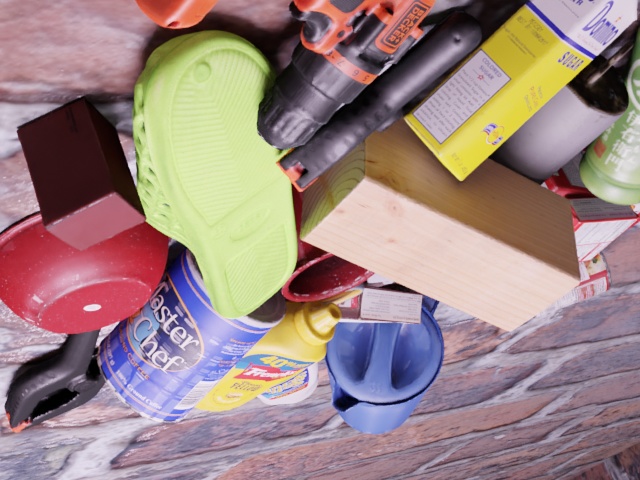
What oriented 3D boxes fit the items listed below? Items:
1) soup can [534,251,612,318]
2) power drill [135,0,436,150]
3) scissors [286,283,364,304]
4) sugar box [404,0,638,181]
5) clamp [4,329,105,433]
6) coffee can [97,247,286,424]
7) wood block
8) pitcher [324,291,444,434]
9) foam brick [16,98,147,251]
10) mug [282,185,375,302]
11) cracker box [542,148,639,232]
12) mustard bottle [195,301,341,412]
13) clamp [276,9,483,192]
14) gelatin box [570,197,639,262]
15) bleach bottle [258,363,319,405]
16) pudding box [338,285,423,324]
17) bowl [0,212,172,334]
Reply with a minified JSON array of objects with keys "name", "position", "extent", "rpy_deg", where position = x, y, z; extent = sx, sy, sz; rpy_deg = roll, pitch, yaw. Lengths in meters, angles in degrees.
[{"name":"soup can","position":[0.292,0.047,1.293],"extent":[0.102,0.068,0.068],"rpy_deg":[-21,157,-1]},{"name":"power drill","position":[-0.017,-0.135,0.605],"extent":[0.185,0.057,0.187],"rpy_deg":[-49,150,21]},{"name":"scissors","position":[-0.056,0.068,1.015],"extent":[0.202,0.016,0.096],"rpy_deg":[-18,158,4]},{"name":"sugar box","position":[0.145,-0.122,0.752],"extent":[0.176,0.048,0.093],"rpy_deg":[-41,163,8]},{"name":"clamp","position":[-0.237,0.124,1.038],"extent":[0.210,0.036,0.164],"rpy_deg":[-32,154,14]},{"name":"coffee can","position":[-0.112,0.077,0.927],"extent":[0.140,0.103,0.102],"rpy_deg":[-46,149,23]},{"name":"wood block","position":[0.096,-0.016,0.846],"extent":[0.205,0.091,0.090],"rpy_deg":[24,137,-23]},{"name":"pitcher","position":[0.077,0.150,1.277],"extent":[0.149,0.145,0.243],"rpy_deg":[-8,160,-3]},{"name":"foam brick","position":[-0.154,-0.042,0.694],"extent":[0.053,0.078,0.051],"rpy_deg":[-24,155,6]},{"name":"mug","position":[-0.006,0.001,0.912],"extent":[0.093,0.081,0.117],"rpy_deg":[-7,153,-30]},{"name":"cracker box","position":[0.215,-0.025,1.064],"extent":[0.213,0.072,0.164],"rpy_deg":[4,146,-47]},{"name":"mustard bottle","position":[-0.051,0.104,1.004],"extent":[0.096,0.058,0.192],"rpy_deg":[17,143,-40]},{"name":"clamp","position":[0.042,-0.095,0.706],"extent":[0.171,0.039,0.120],"rpy_deg":[-43,180,5]},{"name":"gelatin box","position":[0.240,-0.009,0.989],"extent":[0.089,0.030,0.073],"rpy_deg":[-5,149,-37]},{"name":"bleach bottle","position":[-0.041,0.143,1.222],"extent":[0.102,0.068,0.250],"rpy_deg":[-21,159,2]},{"name":"pudding box","position":[0.040,0.066,1.104],"extent":[0.090,0.039,0.113],"rpy_deg":[-1,175,38]},{"name":"bowl","position":[-0.187,0.030,0.854],"extent":[0.162,0.055,0.162],"rpy_deg":[-18,157,-8]}]
